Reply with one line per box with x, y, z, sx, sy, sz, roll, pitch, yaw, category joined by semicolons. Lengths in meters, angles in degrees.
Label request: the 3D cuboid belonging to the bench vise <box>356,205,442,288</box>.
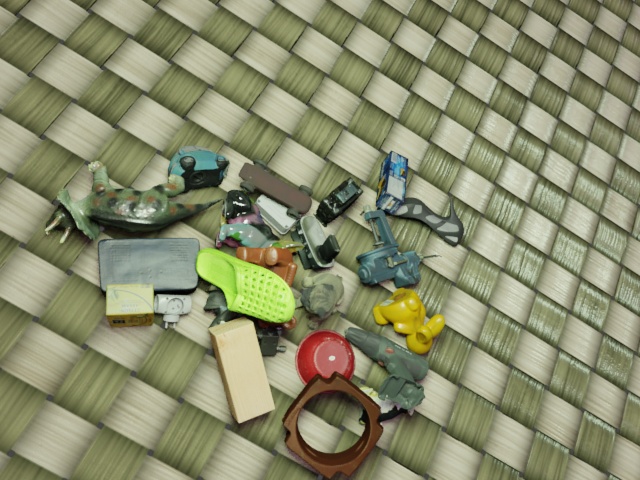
0.181;0.016;1.446;0.224;0.129;0.240;-15;82;-24;bench vise

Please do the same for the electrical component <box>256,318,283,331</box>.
-0.119;0.186;1.338;0.078;0.045;0.102;-26;78;6;electrical component

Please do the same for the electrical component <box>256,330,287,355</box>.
-0.125;0.249;1.306;0.094;0.021;0.063;7;113;-16;electrical component

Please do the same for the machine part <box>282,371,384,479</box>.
0.029;0.425;1.251;0.201;0.087;0.201;38;88;0;machine part

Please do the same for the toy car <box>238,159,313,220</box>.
-0.113;-0.129;1.370;0.202;0.053;0.089;28;77;-11;toy car

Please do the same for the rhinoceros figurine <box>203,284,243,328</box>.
-0.221;0.136;1.310;0.112;0.073;0.190;35;64;-15;rhinoceros figurine

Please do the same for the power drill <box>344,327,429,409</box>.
0.167;0.310;1.316;0.232;0.207;0.086;25;102;-10;power drill

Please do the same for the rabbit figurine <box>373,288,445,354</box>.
0.248;0.218;1.396;0.122;0.162;0.173;-29;101;-35;rabbit figurine

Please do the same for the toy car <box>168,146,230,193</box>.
-0.317;-0.193;1.367;0.162;0.109;0.103;-14;60;-30;toy car

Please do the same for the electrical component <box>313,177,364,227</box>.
0.051;-0.103;1.433;0.058;0.134;0.115;46;68;2;electrical component

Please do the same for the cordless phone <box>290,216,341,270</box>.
-0.003;-0.005;1.357;0.089;0.184;0.146;-19;80;-17;cordless phone

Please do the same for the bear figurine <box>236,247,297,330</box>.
-0.121;0.114;1.256;0.132;0.120;0.195;10;84;-60;bear figurine

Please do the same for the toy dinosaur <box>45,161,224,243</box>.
-0.433;-0.072;1.245;0.405;0.131;0.192;3;48;-8;toy dinosaur

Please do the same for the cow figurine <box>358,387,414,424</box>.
0.176;0.412;1.341;0.167;0.068;0.098;2;78;-13;cow figurine

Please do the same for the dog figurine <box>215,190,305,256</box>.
-0.148;-0.018;1.362;0.219;0.108;0.191;15;67;-17;dog figurine

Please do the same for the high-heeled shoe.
0.288;-0.046;1.540;0.249;0.086;0.145;-3;106;0;high-heeled shoe

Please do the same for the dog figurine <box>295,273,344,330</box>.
0.018;0.128;1.317;0.121;0.190;0.172;35;65;-4;dog figurine

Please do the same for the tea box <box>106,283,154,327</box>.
-0.417;0.147;1.187;0.098;0.169;0.068;-1;74;-16;tea box

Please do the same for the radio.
-0.402;0.065;1.273;0.230;0.073;0.131;-1;74;-16;radio

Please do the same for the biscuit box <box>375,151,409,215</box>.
0.202;-0.164;1.500;0.059;0.062;0.203;25;43;-10;biscuit box
